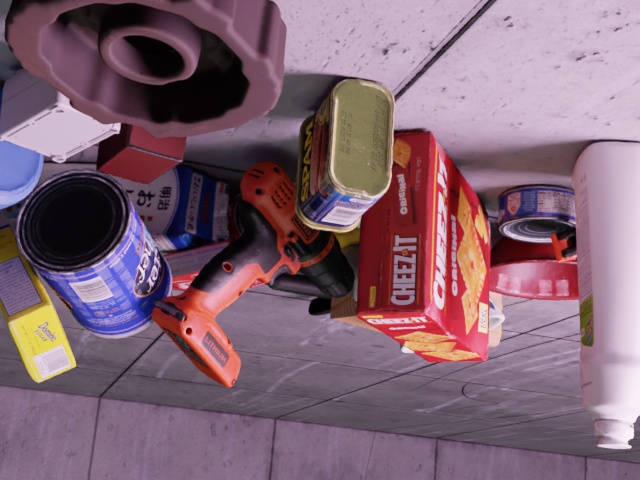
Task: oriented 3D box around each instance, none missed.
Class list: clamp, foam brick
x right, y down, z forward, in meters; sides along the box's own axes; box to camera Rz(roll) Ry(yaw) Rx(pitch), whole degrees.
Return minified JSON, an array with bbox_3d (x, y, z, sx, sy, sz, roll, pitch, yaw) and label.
[{"bbox_3d":[0.050,0.076,1.442,0.210,0.036,0.164,1,164,15],"label":"clamp"},{"bbox_3d":[0.307,-0.013,1.002,0.171,0.039,0.120,-12,159,-13],"label":"clamp"},{"bbox_3d":[-0.153,-0.086,0.918,0.051,0.053,0.078,14,162,-29],"label":"foam brick"}]

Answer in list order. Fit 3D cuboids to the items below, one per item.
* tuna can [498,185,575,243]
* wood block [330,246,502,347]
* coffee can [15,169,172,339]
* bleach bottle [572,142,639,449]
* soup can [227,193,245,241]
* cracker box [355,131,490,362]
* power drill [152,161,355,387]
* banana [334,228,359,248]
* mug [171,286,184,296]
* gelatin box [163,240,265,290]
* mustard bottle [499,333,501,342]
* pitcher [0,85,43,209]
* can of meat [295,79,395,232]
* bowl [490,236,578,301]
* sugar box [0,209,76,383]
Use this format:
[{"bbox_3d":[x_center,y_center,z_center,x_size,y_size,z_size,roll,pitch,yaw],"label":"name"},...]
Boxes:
[{"bbox_3d":[0.218,-0.024,1.049,0.086,0.034,0.086,5,164,1],"label":"tuna can"},{"bbox_3d":[0.122,0.072,1.310,0.205,0.090,0.091,18,161,-38],"label":"wood block"},{"bbox_3d":[-0.200,0.015,0.963,0.103,0.103,0.140,2,153,10],"label":"coffee can"},{"bbox_3d":[0.248,0.049,0.903,0.068,0.251,0.102,3,164,7],"label":"bleach bottle"},{"bbox_3d":[-0.086,-0.012,1.122,0.068,0.068,0.102,16,161,-32],"label":"soup can"},{"bbox_3d":[0.102,0.014,0.985,0.072,0.164,0.213,-4,162,21],"label":"cracker box"},{"bbox_3d":[-0.058,0.045,1.017,0.057,0.187,0.184,18,153,47],"label":"power drill"},{"bbox_3d":[0.000,-0.002,1.158,0.198,0.037,0.069,-15,-174,37],"label":"banana"},{"bbox_3d":[-0.151,0.029,1.214,0.082,0.117,0.093,4,-167,22],"label":"mug"},{"bbox_3d":[-0.106,0.031,1.077,0.089,0.030,0.073,-13,157,28],"label":"gelatin box"},{"bbox_3d":[0.156,0.110,1.488,0.192,0.058,0.096,3,166,9],"label":"mustard bottle"},{"bbox_3d":[-0.358,-0.049,0.940,0.243,0.145,0.149,-12,143,33],"label":"pitcher"},{"bbox_3d":[0.020,-0.067,0.846,0.057,0.102,0.084,9,161,-15],"label":"can of meat"},{"bbox_3d":[0.249,0.020,1.154,0.162,0.055,0.162,5,164,1],"label":"bowl"},{"bbox_3d":[-0.283,0.039,0.985,0.048,0.176,0.093,-23,139,-16],"label":"sugar box"}]
